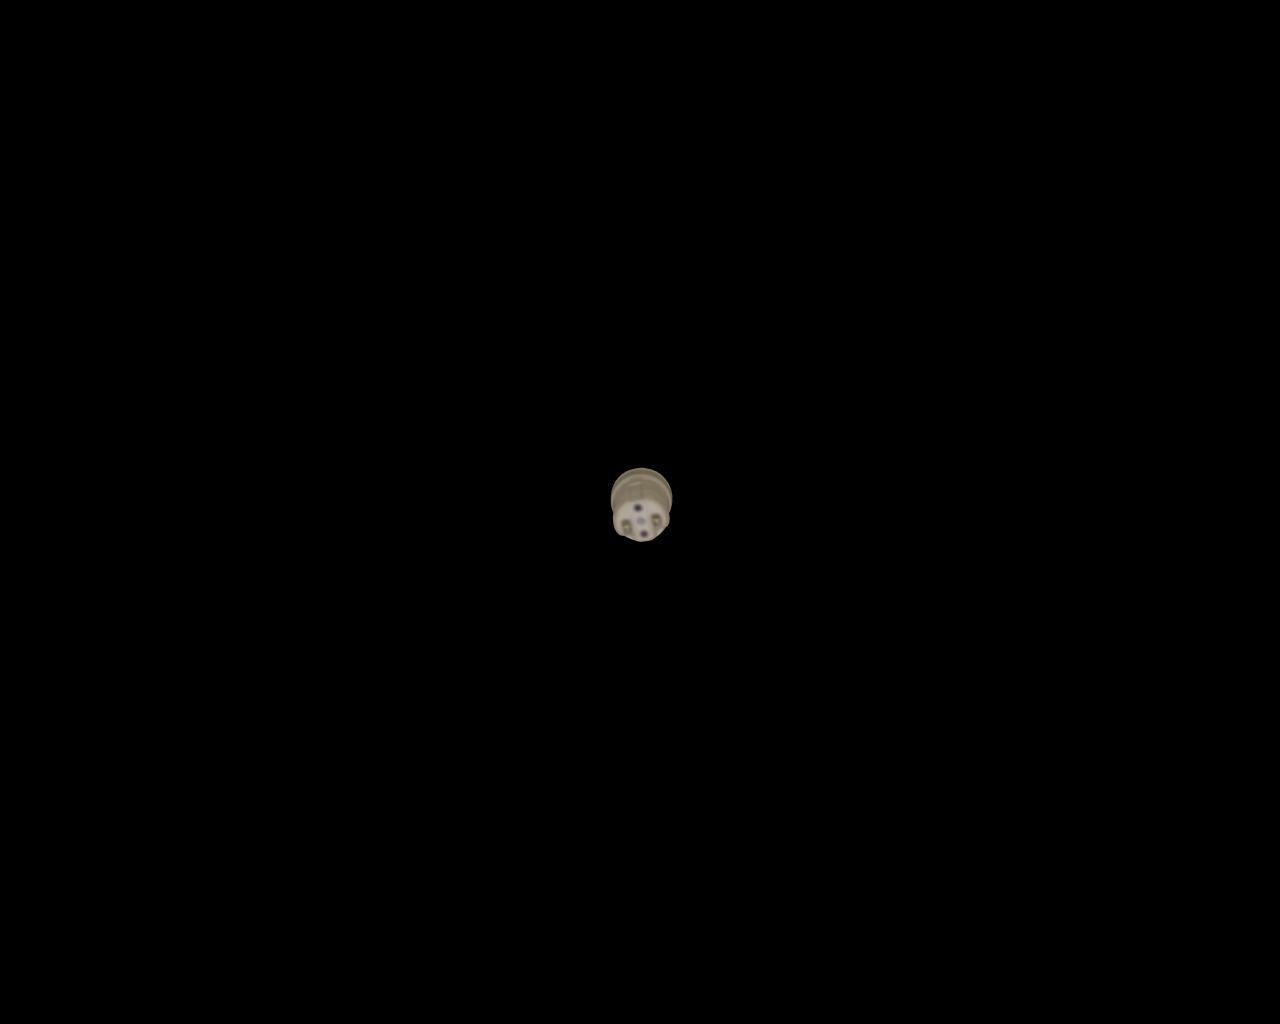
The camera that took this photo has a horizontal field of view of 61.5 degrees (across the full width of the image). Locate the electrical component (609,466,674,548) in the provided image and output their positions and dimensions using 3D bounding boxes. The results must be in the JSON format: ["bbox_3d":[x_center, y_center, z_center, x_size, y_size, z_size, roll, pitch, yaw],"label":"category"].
[{"bbox_3d":[0.001,-0.003,0.650,0.040,0.040,0.046,0,20,0],"label":"electrical component"}]
